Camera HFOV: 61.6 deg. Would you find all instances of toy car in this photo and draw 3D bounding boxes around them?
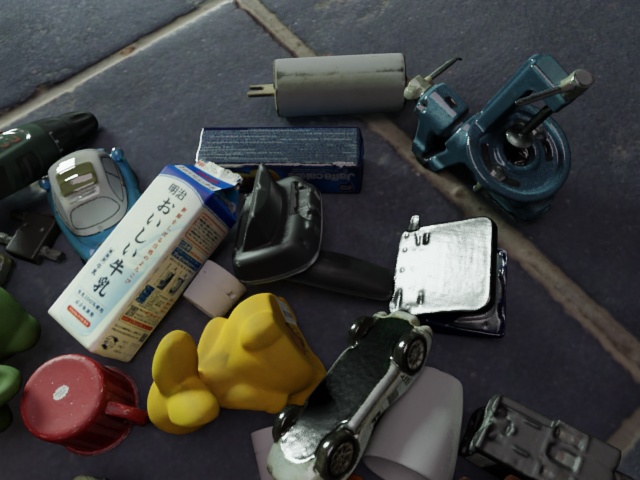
[{"bbox_3d":[0.031,0.142,0.495,0.074,0.056,0.202,13,48,43],"label":"toy car"},{"bbox_3d":[-0.271,-0.050,0.634,0.109,0.102,0.162,-24,63,-8],"label":"toy car"}]

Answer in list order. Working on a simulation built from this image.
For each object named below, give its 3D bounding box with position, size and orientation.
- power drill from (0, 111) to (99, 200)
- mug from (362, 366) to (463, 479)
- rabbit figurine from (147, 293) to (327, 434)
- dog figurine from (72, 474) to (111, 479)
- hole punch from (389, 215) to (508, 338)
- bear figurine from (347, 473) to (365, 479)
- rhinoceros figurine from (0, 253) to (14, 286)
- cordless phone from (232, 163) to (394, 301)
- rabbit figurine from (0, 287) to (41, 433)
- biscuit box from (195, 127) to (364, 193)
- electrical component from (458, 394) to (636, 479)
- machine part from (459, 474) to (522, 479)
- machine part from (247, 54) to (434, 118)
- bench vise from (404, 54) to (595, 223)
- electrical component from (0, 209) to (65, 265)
[{"bbox_3d":[-0.427,-0.113,0.674,0.207,0.085,0.232,15,40,10],"label":"power drill"},{"bbox_3d":[0.087,0.176,0.521,0.110,0.080,0.107,18,55,23],"label":"mug"},{"bbox_3d":[-0.095,0.137,0.519,0.173,0.162,0.122,-30,77,8],"label":"rabbit figurine"},{"bbox_3d":[-0.205,0.324,0.456,0.121,0.172,0.191,18,23,-30],"label":"dog figurine"},{"bbox_3d":[0.145,0.044,0.584,0.116,0.092,0.142,-6,62,34],"label":"hole punch"},{"bbox_3d":[-0.044,0.284,0.461,0.196,0.132,0.120,-15,76,-28],"label":"bear figurine"},{"bbox_3d":[-0.459,0.027,0.626,0.190,0.073,0.112,21,77,11],"label":"rhinoceros figurine"},{"bbox_3d":[-0.001,-0.002,0.615,0.184,0.088,0.147,16,37,-12],"label":"cordless phone"},{"bbox_3d":[-0.363,0.128,0.506,0.159,0.121,0.170,28,38,-6],"label":"rabbit figurine"},{"bbox_3d":[-0.047,-0.099,0.669,0.203,0.059,0.063,1,62,4],"label":"biscuit box"},{"bbox_3d":[0.199,0.197,0.479,0.134,0.114,0.058,26,71,14],"label":"electrical component"},{"bbox_3d":[0.151,0.279,0.423,0.180,0.056,0.179,4,101,22],"label":"machine part"},{"bbox_3d":[0.026,-0.203,0.709,0.243,0.079,0.079,-3,63,2],"label":"machine part"},{"bbox_3d":[0.196,-0.128,0.584,0.129,0.240,0.223,-31,82,-16],"label":"bench vise"},{"bbox_3d":[-0.349,-0.005,0.659,0.094,0.021,0.063,17,65,11],"label":"electrical component"}]
